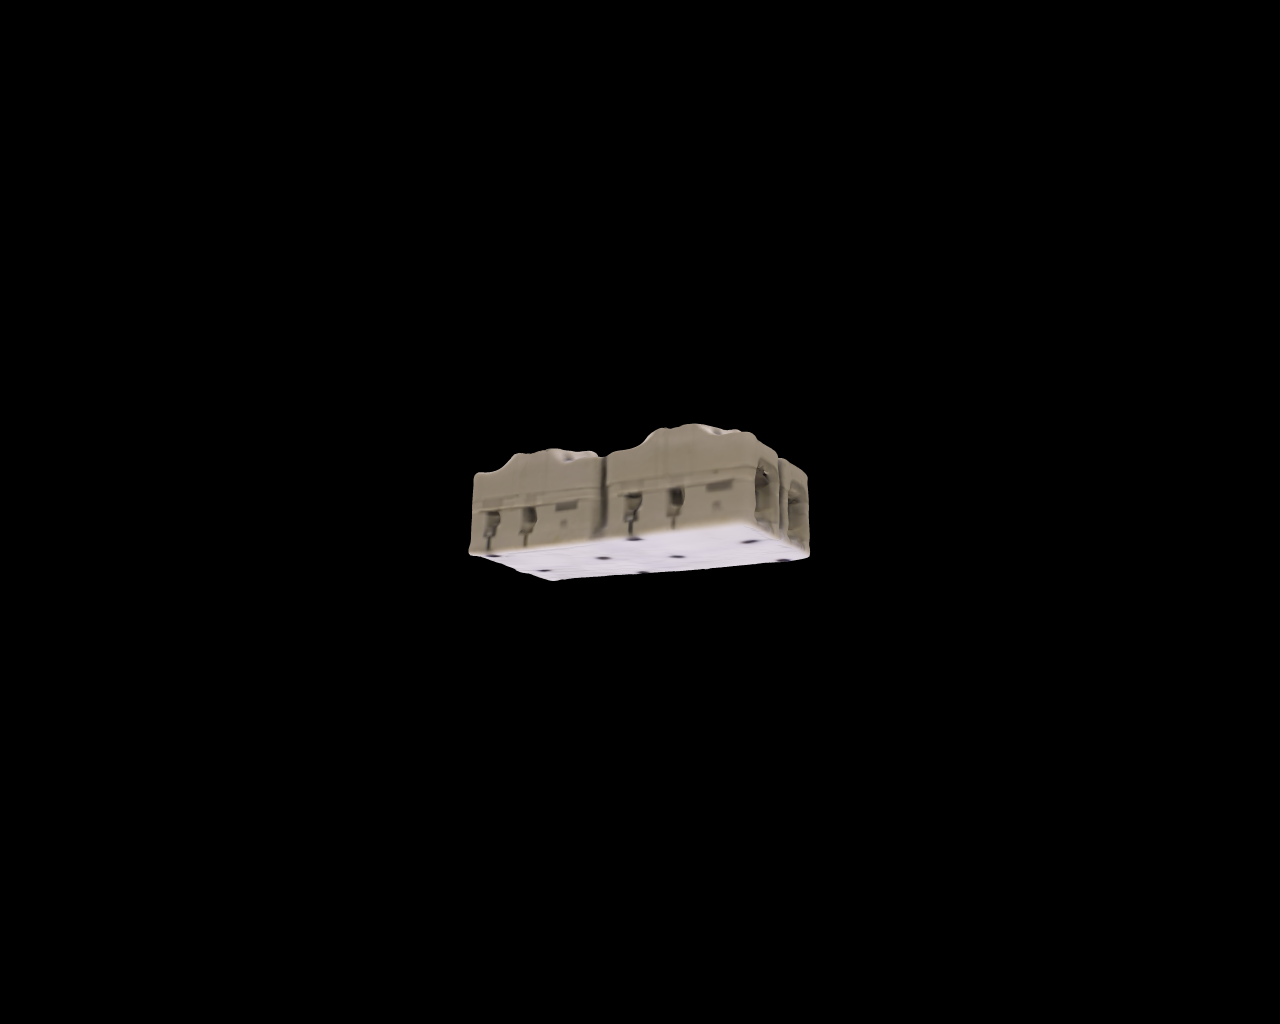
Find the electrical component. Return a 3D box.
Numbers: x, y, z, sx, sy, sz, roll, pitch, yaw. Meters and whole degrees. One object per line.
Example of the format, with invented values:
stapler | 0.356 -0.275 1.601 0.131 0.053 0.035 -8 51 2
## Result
electrical component | 0.001 -0.003 0.650 0.186 0.060 0.105 -7 -15 26
